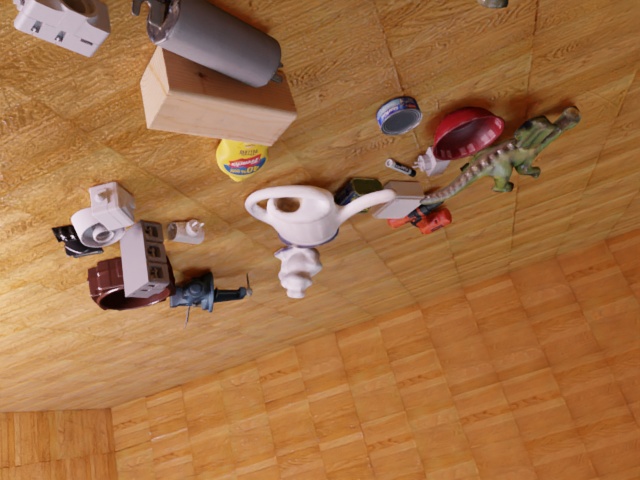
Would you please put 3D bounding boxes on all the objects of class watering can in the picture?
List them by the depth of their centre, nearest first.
[{"bbox_3d":[0.004,-0.060,1.201,0.347,0.106,0.220,1,155,8],"label":"watering can"}]

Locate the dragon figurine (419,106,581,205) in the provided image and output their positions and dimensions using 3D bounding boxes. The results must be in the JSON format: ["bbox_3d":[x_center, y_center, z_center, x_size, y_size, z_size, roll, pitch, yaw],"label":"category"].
[{"bbox_3d":[0.426,-0.205,1.169,0.413,0.124,0.238,-26,158,-16],"label":"dragon figurine"}]

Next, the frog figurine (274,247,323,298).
[{"bbox_3d":[-0.056,0.093,1.517,0.137,0.162,0.121,-18,159,5],"label":"frog figurine"}]
